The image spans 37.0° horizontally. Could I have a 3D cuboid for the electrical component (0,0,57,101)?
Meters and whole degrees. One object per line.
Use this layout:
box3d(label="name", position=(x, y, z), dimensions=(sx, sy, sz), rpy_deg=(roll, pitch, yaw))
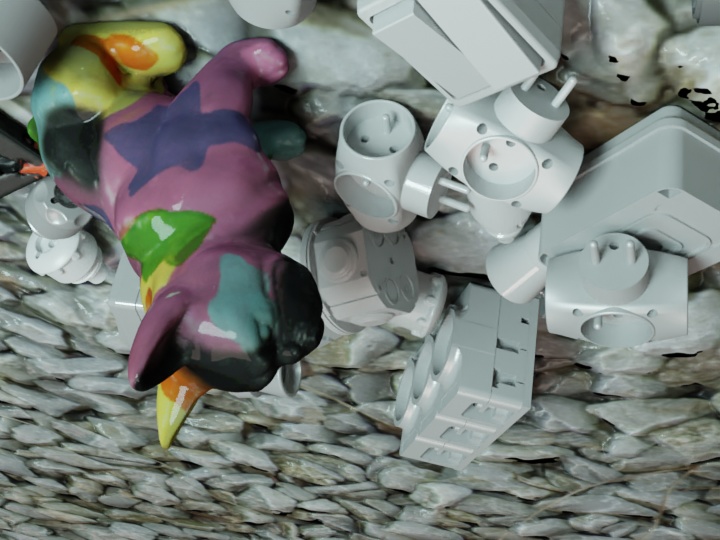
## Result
box3d(label="electrical component", position=(-0.206, -0.133, 0.548), dimensions=(0.099, 0.064, 0.099), rpy_deg=(14, 158, 6))

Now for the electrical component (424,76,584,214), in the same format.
box3d(label="electrical component", position=(0.087, -0.079, 0.582), dimensions=(0.077, 0.044, 0.079), rpy_deg=(27, 131, -8))

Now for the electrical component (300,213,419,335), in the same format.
box3d(label="electrical component", position=(0.000, 0.000, 0.715), dimensions=(0.051, 0.080, 0.080), rpy_deg=(-16, 142, 29))

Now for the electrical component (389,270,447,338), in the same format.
box3d(label="electrical component", position=(0.029, 0.018, 0.773), dimensions=(0.062, 0.048, 0.048), rpy_deg=(19, 150, -2))

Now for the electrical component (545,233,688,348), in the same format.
box3d(label="electrical component", position=(0.142, 0.006, 0.596), dimensions=(0.077, 0.044, 0.079), rpy_deg=(0, 149, 17))

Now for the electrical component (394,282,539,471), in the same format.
box3d(label="electrical component", position=(0.077, 0.084, 0.825), dimensions=(0.062, 0.089, 0.150), rpy_deg=(15, 150, -8))

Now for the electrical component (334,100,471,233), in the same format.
box3d(label="electrical component", position=(0.029, -0.054, 0.635), dimensions=(0.079, 0.044, 0.077), rpy_deg=(22, 154, 17))

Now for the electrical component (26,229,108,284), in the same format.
box3d(label="electrical component", position=(-0.213, -0.009, 0.801), dimensions=(0.048, 0.048, 0.062), rpy_deg=(-5, 154, 25))

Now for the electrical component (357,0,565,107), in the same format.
box3d(label="electrical component", position=(0.053, -0.120, 0.506), dimensions=(0.062, 0.061, 0.096), rpy_deg=(-17, 140, 39))

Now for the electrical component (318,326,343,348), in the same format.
box3d(label="electrical component", position=(-0.042, 0.030, 0.814), dimensions=(0.055, 0.048, 0.066), rpy_deg=(18, 150, -29))

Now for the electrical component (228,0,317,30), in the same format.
box3d(label="electrical component", position=(-0.056, -0.157, 0.494), dimensions=(0.079, 0.043, 0.077), rpy_deg=(21, 157, 4))

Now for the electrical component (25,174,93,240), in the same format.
box3d(label="electrical component", position=(-0.211, -0.041, 0.745), dimensions=(0.043, 0.043, 0.062), rpy_deg=(25, 149, -24))

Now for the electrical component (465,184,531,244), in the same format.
box3d(label="electrical component", position=(0.086, -0.042, 0.654), dimensions=(0.040, 0.040, 0.078), rpy_deg=(2, 150, 13))

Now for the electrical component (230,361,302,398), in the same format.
box3d(label="electrical component", position=(-0.084, 0.088, 0.928), dimensions=(0.055, 0.045, 0.045), rpy_deg=(-3, 148, 22))

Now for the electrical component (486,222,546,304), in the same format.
box3d(label="electrical component", position=(0.118, -0.011, 0.698), dimensions=(0.044, 0.044, 0.065), rpy_deg=(24, 143, -22))

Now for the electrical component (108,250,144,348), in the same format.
box3d(label="electrical component", position=(-0.153, 0.017, 0.809), dimensions=(0.061, 0.061, 0.096), rpy_deg=(6, 150, 7))

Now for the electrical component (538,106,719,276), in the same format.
box3d(label="electrical component", position=(0.165, -0.036, 0.622), dimensions=(0.078, 0.057, 0.113), rpy_deg=(25, 147, -24))
